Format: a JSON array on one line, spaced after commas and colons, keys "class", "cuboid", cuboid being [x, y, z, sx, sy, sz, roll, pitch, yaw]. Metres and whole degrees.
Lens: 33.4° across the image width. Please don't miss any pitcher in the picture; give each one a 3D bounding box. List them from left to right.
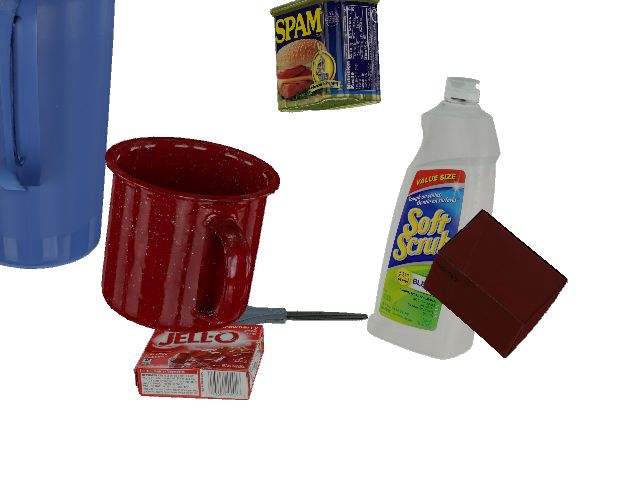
[{"class": "pitcher", "cuboid": [-0.229, -0.100, 0.839, 0.145, 0.243, 0.148, 25, 31, 36]}]

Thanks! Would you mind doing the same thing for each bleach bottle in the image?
[{"class": "bleach bottle", "cuboid": [0.107, -0.024, 0.976, 0.103, 0.251, 0.067, 18, 21, 35]}]

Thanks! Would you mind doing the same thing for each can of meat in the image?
[{"class": "can of meat", "cuboid": [0.004, -0.148, 0.855, 0.057, 0.084, 0.102, -4, 3, -33]}]

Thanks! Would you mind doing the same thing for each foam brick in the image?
[{"class": "foam brick", "cuboid": [0.118, 0.029, 0.729, 0.051, 0.078, 0.053, -39, -19, -26]}]

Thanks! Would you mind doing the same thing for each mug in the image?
[{"class": "mug", "cuboid": [-0.068, 0.002, 0.568, 0.093, 0.081, 0.117, -4, 26, -33]}]

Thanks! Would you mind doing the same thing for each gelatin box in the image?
[{"class": "gelatin box", "cuboid": [-0.093, 0.093, 0.836, 0.089, 0.030, 0.073, 1, 23, 7]}]

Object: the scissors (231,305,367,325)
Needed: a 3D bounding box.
[{"class": "scissors", "cuboid": [-0.056, 0.084, 1.109, 0.202, 0.016, 0.096, 6, 19, 9]}]
